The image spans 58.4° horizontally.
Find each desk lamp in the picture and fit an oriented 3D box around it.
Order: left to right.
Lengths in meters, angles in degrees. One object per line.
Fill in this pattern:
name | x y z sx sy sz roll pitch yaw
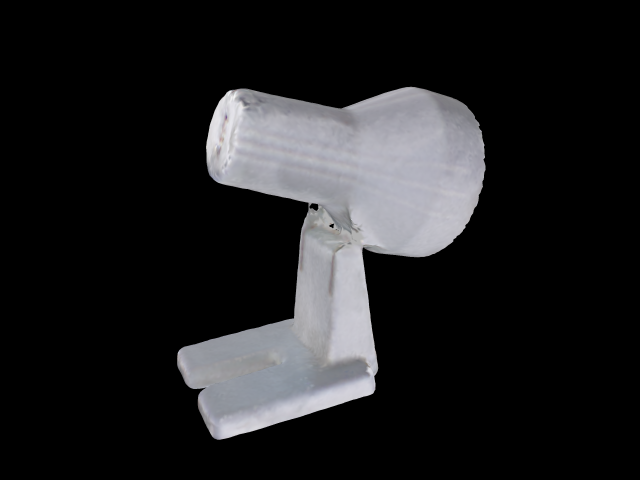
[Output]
desk lamp | 0.004 0.001 0.400 0.204 0.214 0.117 -11 23 -27
